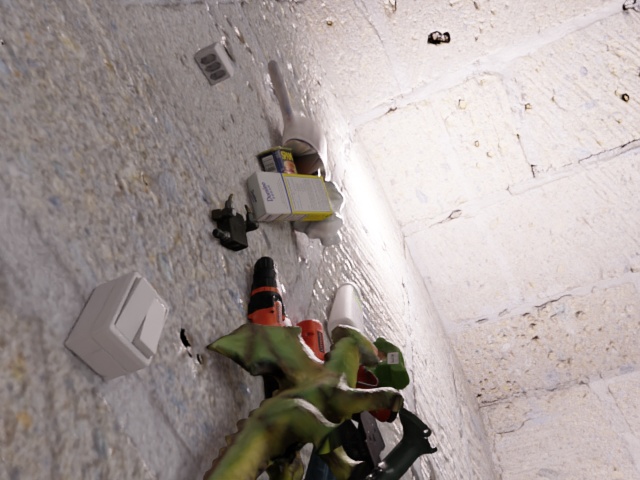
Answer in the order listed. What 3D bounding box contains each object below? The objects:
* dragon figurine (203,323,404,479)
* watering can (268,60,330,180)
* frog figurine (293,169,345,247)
[{"bbox_3d":[-0.058,0.199,0.646,0.412,0.120,0.246,-9,32,-37],"label":"dragon figurine"},{"bbox_3d":[-0.057,-0.266,1.303,0.103,0.341,0.230,-20,35,17],"label":"watering can"},{"bbox_3d":[0.004,-0.059,1.175,0.138,0.160,0.121,-36,-8,-15],"label":"frog figurine"}]
